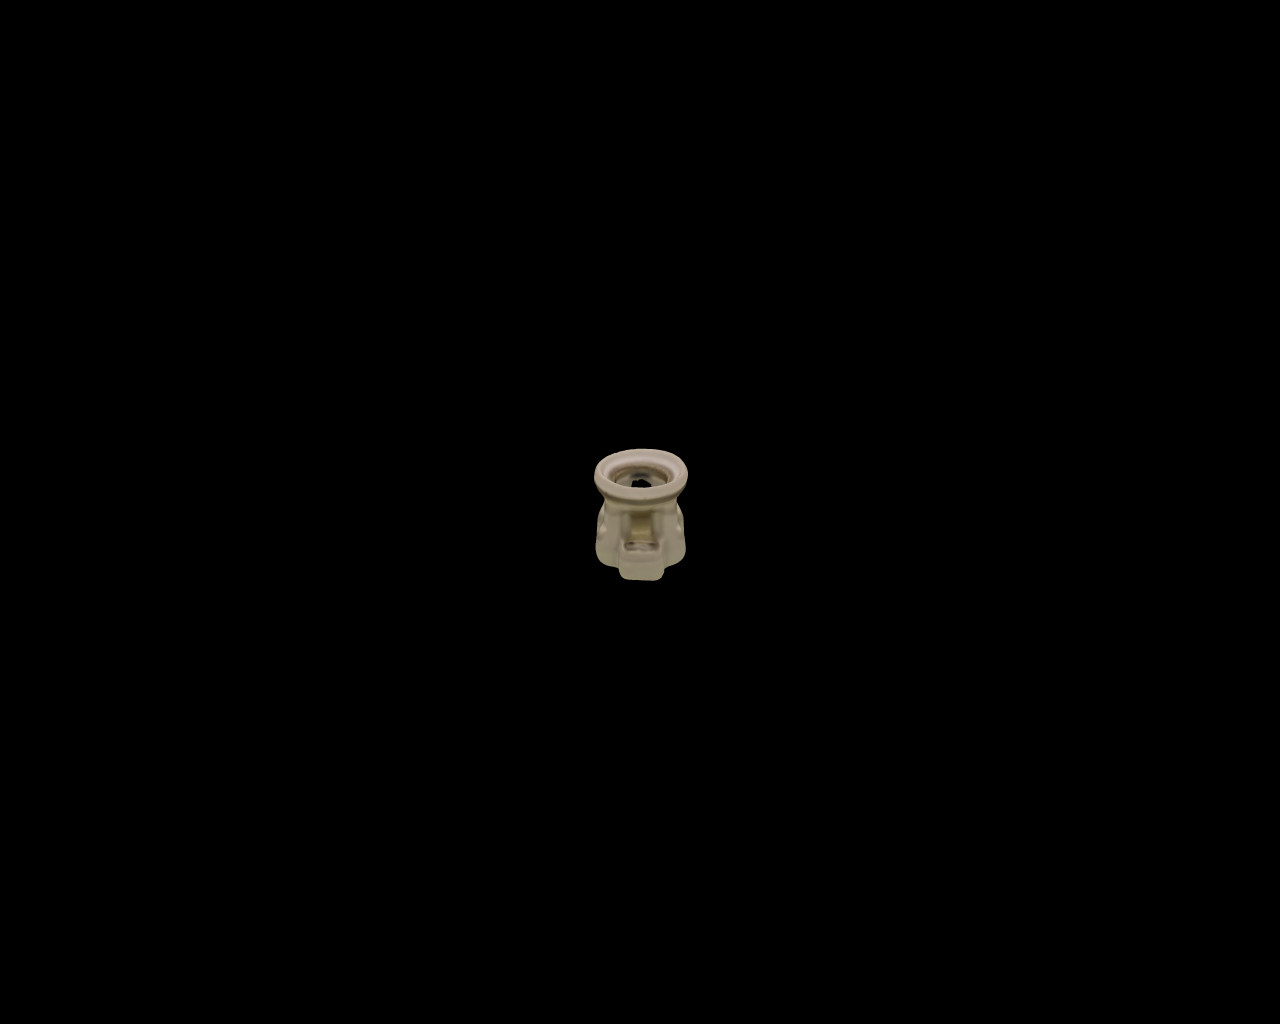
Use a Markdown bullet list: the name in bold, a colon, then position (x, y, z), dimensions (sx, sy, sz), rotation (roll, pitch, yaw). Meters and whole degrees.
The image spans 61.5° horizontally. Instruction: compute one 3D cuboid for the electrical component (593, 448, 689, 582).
- **electrical component**: position (0.001, -0.003, 0.650), dimensions (0.058, 0.056, 0.078), rotation (0, 29, 0)
